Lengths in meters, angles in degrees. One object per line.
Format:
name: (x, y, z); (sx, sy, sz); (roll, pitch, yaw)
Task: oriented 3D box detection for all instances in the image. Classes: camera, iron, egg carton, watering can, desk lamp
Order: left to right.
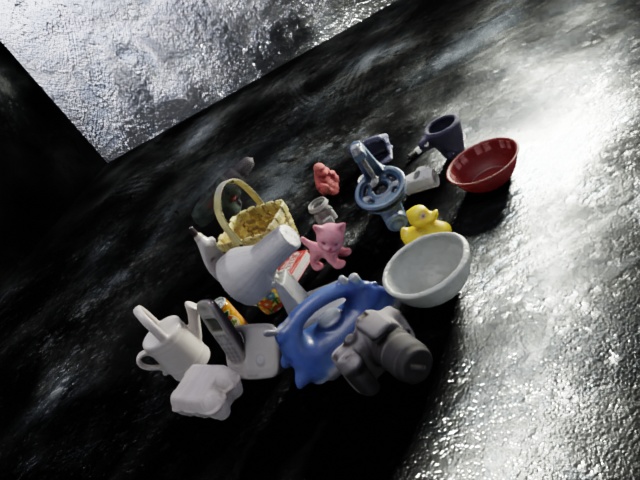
watering can: (-0.333, 0.209, 1.261); (0.100, 0.194, 0.173); (1, 45, 48)
egg carton: (-0.224, 0.301, 1.133); (0.149, 0.069, 0.107); (-10, 37, 39)
desk lamp: (-0.075, 0.076, 1.164); (0.203, 0.214, 0.118); (-25, 30, 19)
iron: (0.024, 0.139, 1.036); (0.258, 0.142, 0.118); (-40, 28, -9)
camera: (0.104, 0.182, 0.925); (0.143, 0.101, 0.136); (-41, 29, -11)

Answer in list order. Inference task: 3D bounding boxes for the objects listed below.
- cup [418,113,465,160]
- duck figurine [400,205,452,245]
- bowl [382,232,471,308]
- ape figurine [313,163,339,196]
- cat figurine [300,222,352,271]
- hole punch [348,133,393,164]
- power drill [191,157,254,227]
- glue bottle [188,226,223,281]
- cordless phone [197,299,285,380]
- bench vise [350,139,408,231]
cup: (0.295, -0.230, 1.360); (0.118, 0.095, 0.091); (-39, 28, -7)
duck figurine: (0.204, -0.032, 1.163); (0.104, 0.086, 0.077); (-14, 35, 35)
bowl: (0.201, 0.066, 1.027); (0.167, 0.075, 0.167); (-26, 29, 16)
ape figurine: (0.012, -0.172, 1.582); (0.075, 0.092, 0.078); (7, 49, 52)
cat figurine: (0.012, 0.005, 1.282); (0.127, 0.118, 0.067); (-9, 38, 40)
hole punch: (0.138, -0.252, 1.571); (0.108, 0.091, 0.101); (-23, 30, 21)
power drill: (-0.229, -0.090, 1.594); (0.230, 0.209, 0.075); (-38, 28, -5)
glue bottle: (-0.290, 0.028, 1.515); (0.078, 0.173, 0.037); (-42, 29, -13)
cordless phone: (-0.152, 0.185, 1.111); (0.147, 0.185, 0.094); (-13, 35, 35)
bench vise: (0.112, -0.140, 1.288); (0.121, 0.220, 0.207); (-37, 28, -2)
